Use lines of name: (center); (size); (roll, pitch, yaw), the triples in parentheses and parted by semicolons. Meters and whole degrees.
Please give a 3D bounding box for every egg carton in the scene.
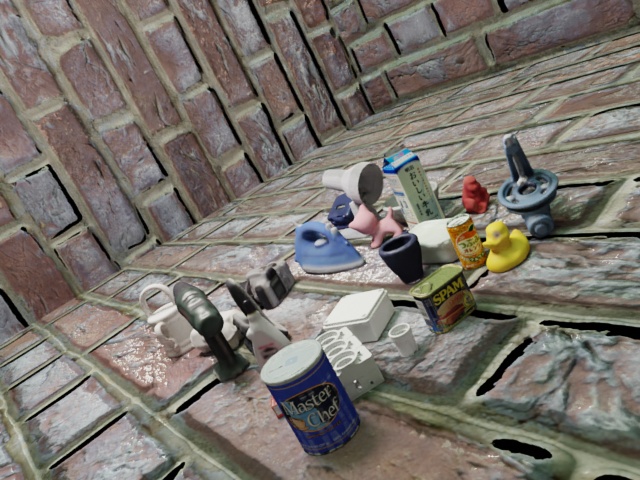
egg carton: (-0.246, 0.226, 1.406); (0.150, 0.069, 0.107); (-15, 20, 36)

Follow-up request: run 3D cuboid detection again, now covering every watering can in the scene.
watering can: (-0.400, 0.199, 1.505); (0.101, 0.194, 0.172); (-30, 16, -9)

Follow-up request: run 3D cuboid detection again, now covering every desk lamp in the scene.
desk lamp: (0.103, -0.117, 1.661); (0.202, 0.214, 0.118); (-7, 25, 49)

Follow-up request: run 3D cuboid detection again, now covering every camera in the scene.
camera: (-0.161, 0.119, 1.548); (0.136, 0.101, 0.143); (-17, 19, 30)

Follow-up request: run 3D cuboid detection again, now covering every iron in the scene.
iron: (0.014, 0.006, 1.551); (0.119, 0.141, 0.257); (-36, 19, -29)

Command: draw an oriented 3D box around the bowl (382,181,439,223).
bowl: (0.261, -0.094, 1.594); (0.167, 0.075, 0.167); (-25, 16, 8)

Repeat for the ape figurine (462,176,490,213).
ape figurine: (0.386, -0.118, 1.440); (0.078, 0.092, 0.076); (-31, 17, -14)

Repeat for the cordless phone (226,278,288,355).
cordless phone: (-0.160, 0.155, 1.283); (0.094, 0.185, 0.147); (-33, 17, -20)

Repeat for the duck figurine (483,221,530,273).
duck figurine: (0.358, 0.003, 1.121); (0.105, 0.086, 0.077); (-35, 18, -27)

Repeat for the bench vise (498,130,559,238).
bench vise: (0.414, -0.130, 1.201); (0.121, 0.220, 0.207); (-26, 16, 4)

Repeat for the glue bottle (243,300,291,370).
glue bottle: (-0.106, 0.189, 1.111); (0.078, 0.173, 0.037); (-24, 17, 11)

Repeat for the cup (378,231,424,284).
cup: (0.189, 0.039, 1.255); (0.091, 0.095, 0.118); (-18, 18, 28)

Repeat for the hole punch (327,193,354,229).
hole punch: (0.080, -0.094, 1.848); (0.108, 0.091, 0.101); (-9, 24, 47)

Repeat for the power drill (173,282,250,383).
power drill: (-0.242, 0.196, 1.243); (0.076, 0.209, 0.229); (-33, 17, -19)

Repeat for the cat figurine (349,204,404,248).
cat figurine: (0.147, -0.045, 1.543); (0.127, 0.118, 0.067); (-23, 17, 13)
